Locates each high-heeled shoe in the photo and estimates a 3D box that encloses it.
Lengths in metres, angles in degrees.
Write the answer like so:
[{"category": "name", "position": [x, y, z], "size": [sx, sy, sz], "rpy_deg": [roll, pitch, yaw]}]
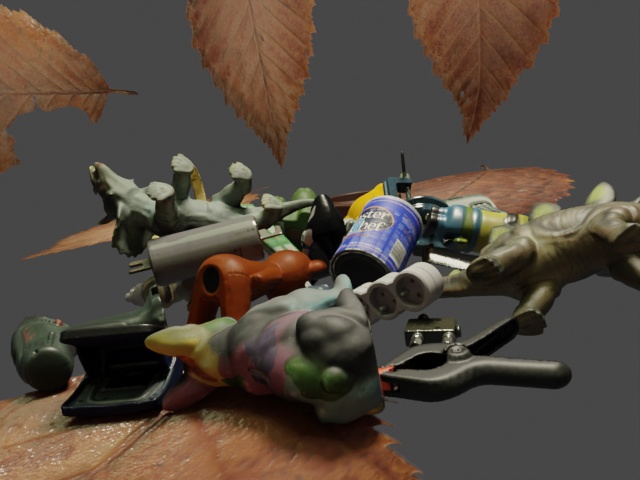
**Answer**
[{"category": "high-heeled shoe", "position": [-0.002, -0.003, 0.931], "size": [0.086, 0.145, 0.249], "rpy_deg": [-13, 4, -10]}]

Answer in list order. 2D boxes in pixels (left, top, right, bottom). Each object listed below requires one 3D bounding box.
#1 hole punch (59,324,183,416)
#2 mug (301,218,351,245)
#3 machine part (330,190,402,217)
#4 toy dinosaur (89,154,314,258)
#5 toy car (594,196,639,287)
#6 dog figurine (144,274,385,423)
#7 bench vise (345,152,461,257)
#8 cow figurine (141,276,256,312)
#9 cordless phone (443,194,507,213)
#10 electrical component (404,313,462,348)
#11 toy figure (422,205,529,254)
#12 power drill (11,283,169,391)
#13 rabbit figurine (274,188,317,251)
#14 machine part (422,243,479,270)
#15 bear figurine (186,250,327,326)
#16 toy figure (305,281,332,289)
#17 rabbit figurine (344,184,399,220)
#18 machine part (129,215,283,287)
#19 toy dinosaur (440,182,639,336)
[{"category": "hole punch", "position": [-0.216, 0.143, 0.600], "size": [0.142, 0.092, 0.115], "rpy_deg": [-9, -12, 4]}, {"category": "mug", "position": [0.020, 0.001, 1.061], "size": [0.107, 0.081, 0.109], "rpy_deg": [-10, -15, -11]}, {"category": "machine part", "position": [0.101, -0.075, 1.411], "size": [0.202, 0.087, 0.201], "rpy_deg": [3, 15, 40]}, {"category": "toy dinosaur", "position": [-0.196, -0.037, 0.933], "size": [0.405, 0.131, 0.192], "rpy_deg": [12, -40, -21]}, {"category": "toy car", "position": [0.416, 0.004, 0.743], "size": [0.103, 0.109, 0.161], "rpy_deg": [-22, -5, 26]}, {"category": "dog figurine", "position": [-0.060, 0.118, 0.525], "size": [0.219, 0.108, 0.192], "rpy_deg": [-13, 14, -2]}, {"category": "bench vise", "position": [0.150, -0.044, 1.011], "size": [0.224, 0.128, 0.241], "rpy_deg": [-1, 47, 1]}, {"category": "cow figurine", "position": [-0.209, 0.070, 0.926], "size": [0.195, 0.085, 0.127], "rpy_deg": [-13, 18, -10]}, {"category": "cordless phone", "position": [0.300, -0.027, 1.035], "size": [0.147, 0.088, 0.184], "rpy_deg": [-10, 16, -11]}, {"category": "electrical component", "position": [0.133, 0.108, 0.630], "size": [0.063, 0.021, 0.094], "rpy_deg": [-5, 11, 17]}, {"category": "toy figure", "position": [0.268, -0.014, 0.895], "size": [0.180, 0.082, 0.089], "rpy_deg": [14, -9, 3]}, {"category": "power drill", "position": [-0.322, 0.123, 0.755], "size": [0.207, 0.085, 0.232], "rpy_deg": [-9, 12, -22]}, {"category": "rabbit figurine", "position": [-0.034, -0.044, 1.186], "size": [0.121, 0.158, 0.170], "rpy_deg": [-4, 31, 16]}, {"category": "machine part", "position": [0.230, 0.034, 0.841], "size": [0.139, 0.039, 0.084], "rpy_deg": [9, 14, 13]}, {"category": "bear figurine", "position": [-0.087, 0.077, 0.790], "size": [0.120, 0.132, 0.195], "rpy_deg": [2, -3, 39]}, {"category": "toy figure", "position": [-0.029, 0.096, 0.720], "size": [0.058, 0.064, 0.154], "rpy_deg": [-46, -13, 28]}, {"category": "rabbit figurine", "position": [0.137, -0.034, 1.124], "size": [0.162, 0.121, 0.173], "rpy_deg": [-17, 33, -34]}, {"category": "machine part", "position": [-0.177, 0.016, 0.842], "size": [0.243, 0.079, 0.079], "rpy_deg": [-14, 12, -10]}, {"category": "toy dinosaur", "position": [0.264, 0.025, 0.662], "size": [0.472, 0.105, 0.198], "rpy_deg": [-18, 12, 37]}]
